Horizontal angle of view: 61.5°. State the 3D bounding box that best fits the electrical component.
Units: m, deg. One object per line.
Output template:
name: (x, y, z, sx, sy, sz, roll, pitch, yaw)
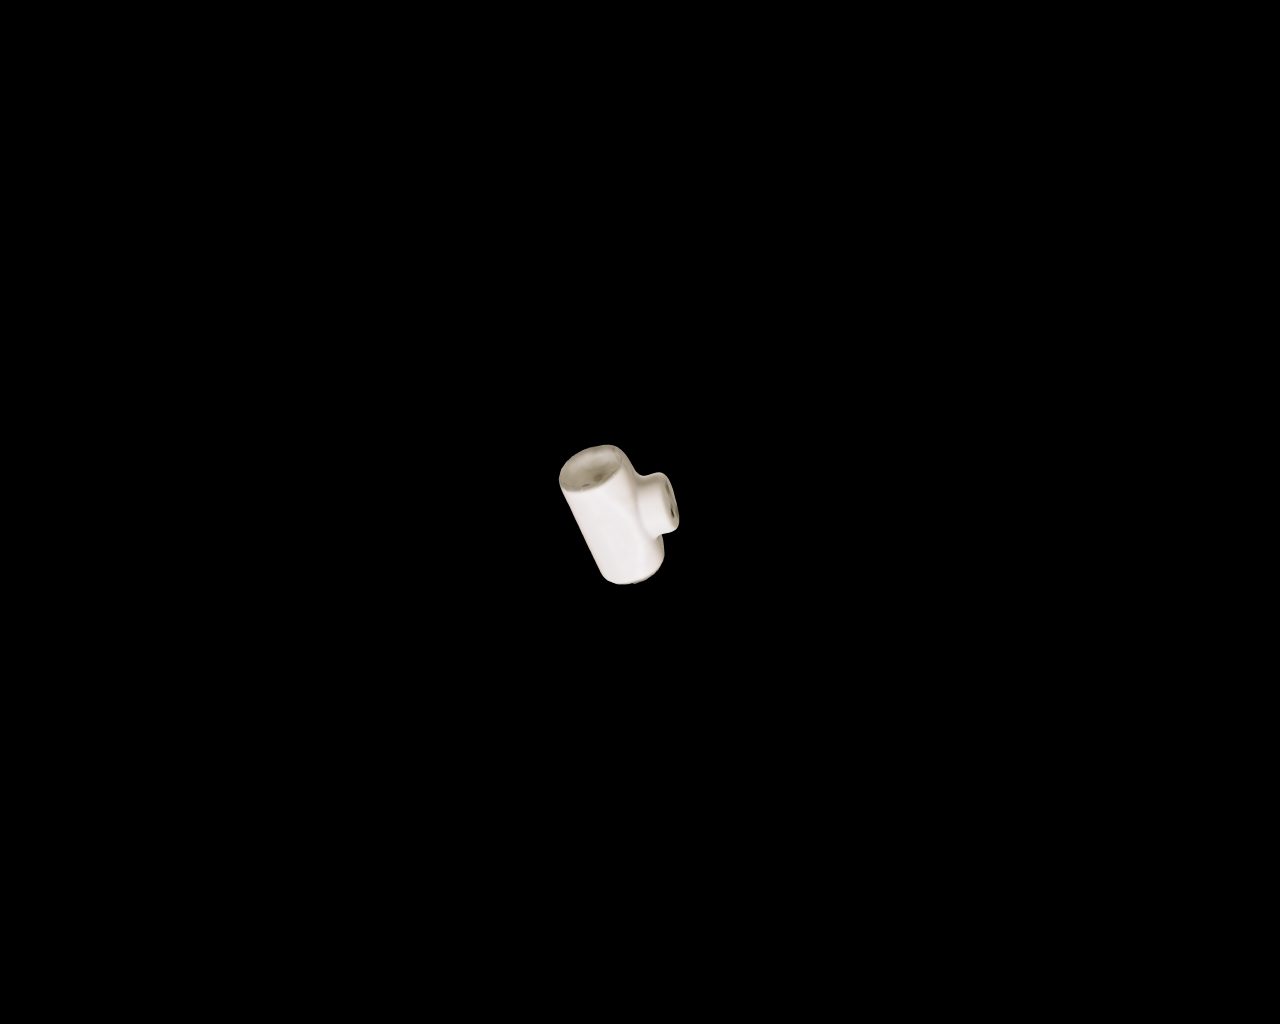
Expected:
electrical component: (0.001, -0.003, 0.650, 0.079, 0.077, 0.044, -15, 36, 11)
